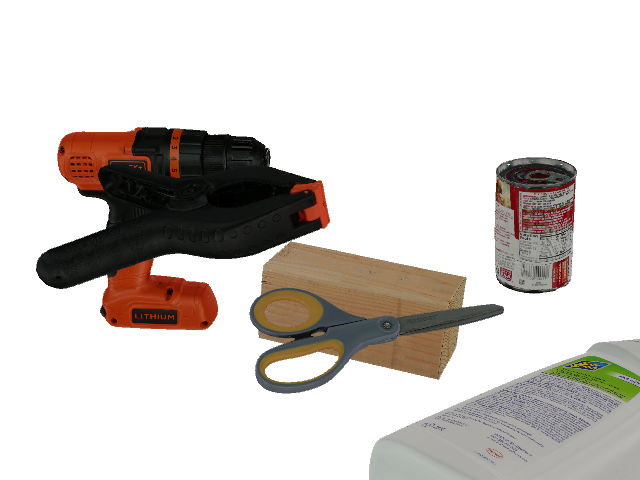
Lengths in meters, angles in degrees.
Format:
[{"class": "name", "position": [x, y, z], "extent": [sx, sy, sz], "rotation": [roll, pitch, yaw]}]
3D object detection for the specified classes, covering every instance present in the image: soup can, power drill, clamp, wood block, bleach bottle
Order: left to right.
[{"class": "power drill", "position": [-0.134, -0.012, 0.956], "extent": [0.184, 0.188, 0.057], "rotation": [2, 26, 6]}, {"class": "clamp", "position": [-0.083, -0.010, 0.639], "extent": [0.172, 0.039, 0.120], "rotation": [-1, 40, 23]}, {"class": "wood block", "position": [0.045, 0.074, 1.173], "extent": [0.206, 0.091, 0.090], "rotation": [12, 22, 17]}, {"class": "soup can", "position": [0.187, -0.013, 0.928], "extent": [0.068, 0.102, 0.068], "rotation": [-3, 24, 1]}, {"class": "bleach bottle", "position": [0.148, 0.108, 0.595], "extent": [0.250, 0.068, 0.103], "rotation": [-17, 26, -38]}]

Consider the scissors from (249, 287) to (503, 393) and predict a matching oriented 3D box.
[{"class": "scissors", "position": [0.034, 0.056, 0.818], "extent": [0.201, 0.096, 0.016], "rotation": [-22, -32, -22]}]
